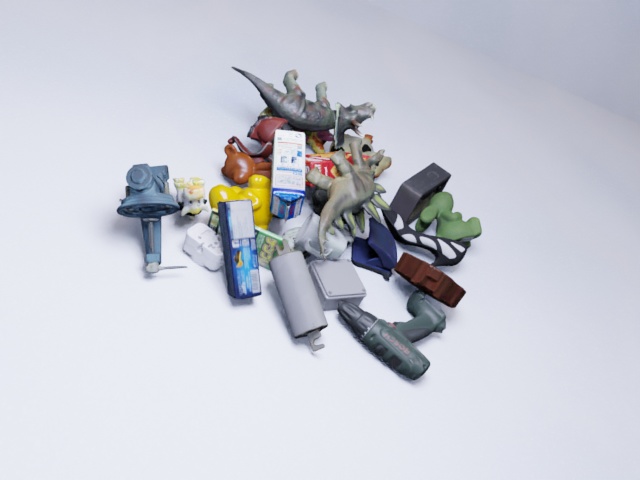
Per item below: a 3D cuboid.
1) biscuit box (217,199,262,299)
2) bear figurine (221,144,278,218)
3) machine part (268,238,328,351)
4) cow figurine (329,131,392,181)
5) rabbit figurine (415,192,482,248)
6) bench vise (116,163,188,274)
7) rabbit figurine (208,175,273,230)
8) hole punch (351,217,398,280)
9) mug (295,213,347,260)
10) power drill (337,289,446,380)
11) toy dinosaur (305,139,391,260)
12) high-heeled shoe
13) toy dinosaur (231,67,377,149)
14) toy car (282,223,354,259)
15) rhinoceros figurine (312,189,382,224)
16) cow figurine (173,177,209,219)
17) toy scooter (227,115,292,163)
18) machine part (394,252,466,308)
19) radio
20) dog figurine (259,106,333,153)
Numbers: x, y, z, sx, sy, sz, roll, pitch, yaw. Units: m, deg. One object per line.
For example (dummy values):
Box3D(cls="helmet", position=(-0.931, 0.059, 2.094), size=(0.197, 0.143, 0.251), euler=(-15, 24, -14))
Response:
Box3D(cls="biscuit box", position=(-0.166, 0.018, 1.108), size=(0.059, 0.202, 0.063), euler=(-8, 7, -26))
Box3D(cls="bear figurine", position=(-0.160, -0.154, 1.353), size=(0.196, 0.120, 0.132), euler=(16, 44, -10))
Box3D(cls="machine part", position=(-0.046, 0.113, 1.116), size=(0.079, 0.079, 0.243), euler=(-10, 72, -37))
Box3D(cls="cow figurine", position=(0.123, -0.255, 1.632), size=(0.195, 0.127, 0.085), euler=(14, -3, 6))
Box3D(cls="rabbit figurine", position=(0.352, -0.055, 1.532), size=(0.159, 0.121, 0.170), euler=(-11, 64, -10))
Box3D(cls="bench vise", position=(-0.350, -0.047, 1.113), size=(0.129, 0.223, 0.240), euler=(-4, 79, -18))
Box3D(cls="rabbit figurine", position=(-0.192, -0.070, 1.231), size=(0.173, 0.122, 0.162), euler=(15, 68, -62))
Box3D(cls="hole punch", position=(0.149, 0.017, 1.362), size=(0.116, 0.092, 0.142), euler=(21, 36, -13))
Box3D(cls="mug", position=(0.007, 0.003, 1.220), size=(0.107, 0.080, 0.110), euler=(27, 27, -12))
Box3D(cls="power drill", position=(0.175, 0.185, 1.197), size=(0.232, 0.086, 0.207), euler=(45, 38, 20))
Box3D(cls="toy dinosaur", position=(0.070, -0.111, 1.270), size=(0.198, 0.105, 0.471), euler=(51, 39, -5))
Box3D(cls="high-heeled shoe", position=(0.279, -0.027, 1.443), size=(0.145, 0.086, 0.249), euler=(-32, 79, -6))
Box3D(cls="toy dinosaur", position=(-0.049, -0.361, 1.491), size=(0.405, 0.131, 0.192), euler=(6, 48, -22))
Box3D(cls="toy car", position=(-0.003, -0.004, 1.322), size=(0.202, 0.056, 0.074), euler=(-12, 53, -37))
Box3D(cls="rhinoceros figurine", position=(0.069, -0.106, 1.432), size=(0.190, 0.112, 0.073), euler=(3, 42, -15))
Box3D(cls="cow figurine", position=(-0.285, -0.087, 1.185), size=(0.068, 0.098, 0.167), euler=(-5, 15, -16))
Box3D(cls="toy scooter", position=(-0.170, -0.264, 1.436), size=(0.135, 0.184, 0.075), euler=(37, 4, 12))
Box3D(cls="machine part", position=(0.260, 0.098, 1.285), size=(0.179, 0.056, 0.179), euler=(33, -2, 1))
Box3D(cls="radio", position=(0.290, -0.133, 1.567), size=(0.073, 0.131, 0.229), euler=(37, 40, 16))
Box3D(cls="dog figurine", position=(-0.068, -0.318, 1.595), size=(0.219, 0.108, 0.191), euler=(31, 39, 1))
